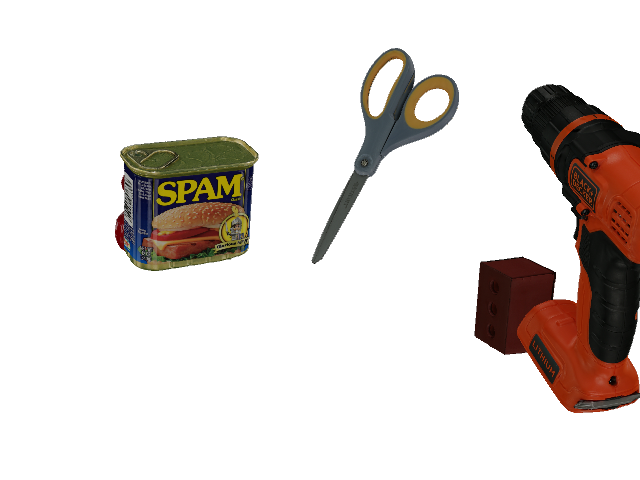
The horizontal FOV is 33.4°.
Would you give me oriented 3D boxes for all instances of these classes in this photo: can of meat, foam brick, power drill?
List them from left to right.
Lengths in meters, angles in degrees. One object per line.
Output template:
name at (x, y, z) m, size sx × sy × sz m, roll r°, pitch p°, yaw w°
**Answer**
can of meat at (-0.102, -0.029, 0.824) m, size 0.101 × 0.084 × 0.057 m, roll -8°, pitch 29°, yaw -26°
foam brick at (0.181, 0.060, 0.995) m, size 0.051 × 0.078 × 0.053 m, roll -7°, pitch 19°, yaw -26°
power drill at (0.176, 0.006, 0.718) m, size 0.057 × 0.188 × 0.184 m, roll -8°, pitch 35°, yaw -11°

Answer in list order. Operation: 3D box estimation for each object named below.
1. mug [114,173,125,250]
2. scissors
mug at (-0.178, -0.026, 1.165) m, size 0.093 × 0.081 × 0.117 m, roll 25°, pitch 40°, yaw 26°
scissors at (0.059, -0.069, 0.917) m, size 0.096 × 0.202 × 0.016 m, roll 9°, pitch -12°, yaw 21°
